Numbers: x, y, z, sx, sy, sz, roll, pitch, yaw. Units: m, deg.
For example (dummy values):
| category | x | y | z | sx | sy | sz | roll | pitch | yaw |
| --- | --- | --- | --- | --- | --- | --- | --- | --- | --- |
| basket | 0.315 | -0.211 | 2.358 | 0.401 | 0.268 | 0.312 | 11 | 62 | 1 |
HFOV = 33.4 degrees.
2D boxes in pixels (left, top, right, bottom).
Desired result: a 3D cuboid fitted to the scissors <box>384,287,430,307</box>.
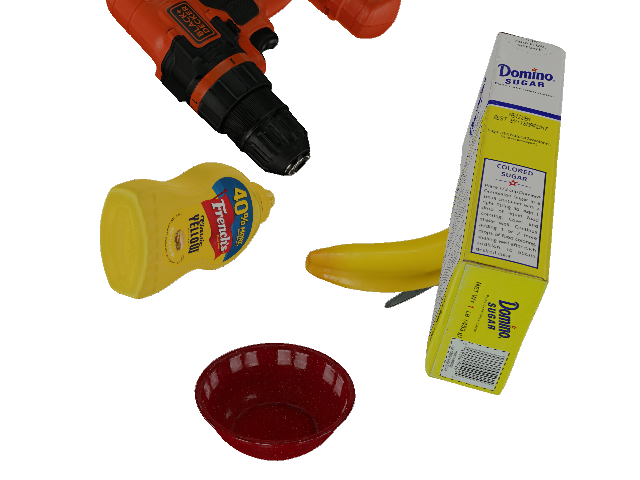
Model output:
| category | x | y | z | sx | sy | sz | roll | pitch | yaw |
| --- | --- | --- | --- | --- | --- | --- | --- | --- | --- |
| scissors | 0.127 | 0.029 | 1.209 | 0.201 | 0.016 | 0.096 | -11 | 41 | -33 |

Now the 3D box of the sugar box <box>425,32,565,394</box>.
| category | x | y | z | sx | sy | sz | roll | pitch | yaw |
| --- | --- | --- | --- | --- | --- | --- | --- | --- | --- |
| sugar box | 0.093 | -0.019 | 0.556 | 0.048 | 0.176 | 0.093 | 15 | -42 | 4 |

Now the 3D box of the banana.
| category | x | y | z | sx | sy | sz | roll | pitch | yaw |
| --- | --- | --- | --- | --- | --- | --- | --- | --- | --- |
| banana | 0.079 | 0.005 | 0.806 | 0.197 | 0.037 | 0.070 | -23 | 46 | -38 |

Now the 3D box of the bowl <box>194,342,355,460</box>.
| category | x | y | z | sx | sy | sz | roll | pitch | yaw |
| --- | --- | --- | --- | --- | --- | --- | --- | --- | --- |
| bowl | -0.046 | 0.173 | 1.085 | 0.162 | 0.055 | 0.162 | 1 | 31 | -1 |

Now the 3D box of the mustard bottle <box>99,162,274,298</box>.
| category | x | y | z | sx | sy | sz | roll | pitch | yaw |
| --- | --- | --- | --- | --- | --- | --- | --- | --- | --- |
| mustard bottle | -0.107 | -0.018 | 0.944 | 0.058 | 0.096 | 0.191 | 14 | 21 | 34 |

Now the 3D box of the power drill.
| category | x | y | z | sx | sy | sz | roll | pitch | yaw |
| --- | --- | --- | --- | --- | --- | --- | --- | --- | --- |
| power drill | -0.029 | -0.147 | 0.755 | 0.187 | 0.184 | 0.057 | -36 | -11 | -35 |
